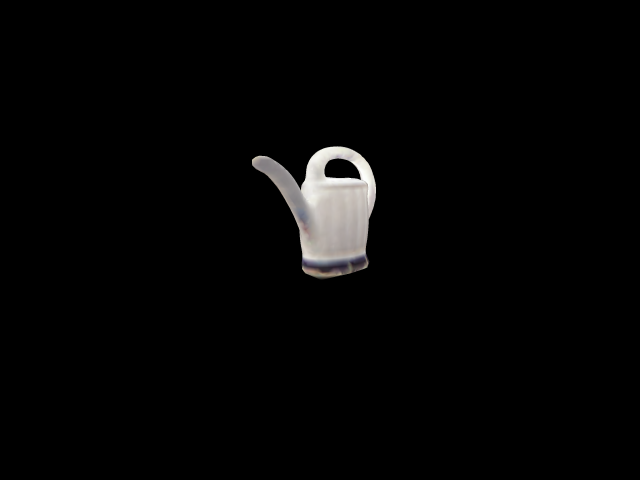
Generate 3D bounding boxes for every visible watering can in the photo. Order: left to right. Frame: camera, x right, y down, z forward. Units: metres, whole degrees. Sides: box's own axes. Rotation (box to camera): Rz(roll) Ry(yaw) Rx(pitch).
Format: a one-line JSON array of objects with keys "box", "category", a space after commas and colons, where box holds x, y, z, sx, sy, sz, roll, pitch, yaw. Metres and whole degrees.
[{"box": [0.003, -0.043, 0.850, 0.104, 0.223, 0.349, 4, 8, 33], "category": "watering can"}]
